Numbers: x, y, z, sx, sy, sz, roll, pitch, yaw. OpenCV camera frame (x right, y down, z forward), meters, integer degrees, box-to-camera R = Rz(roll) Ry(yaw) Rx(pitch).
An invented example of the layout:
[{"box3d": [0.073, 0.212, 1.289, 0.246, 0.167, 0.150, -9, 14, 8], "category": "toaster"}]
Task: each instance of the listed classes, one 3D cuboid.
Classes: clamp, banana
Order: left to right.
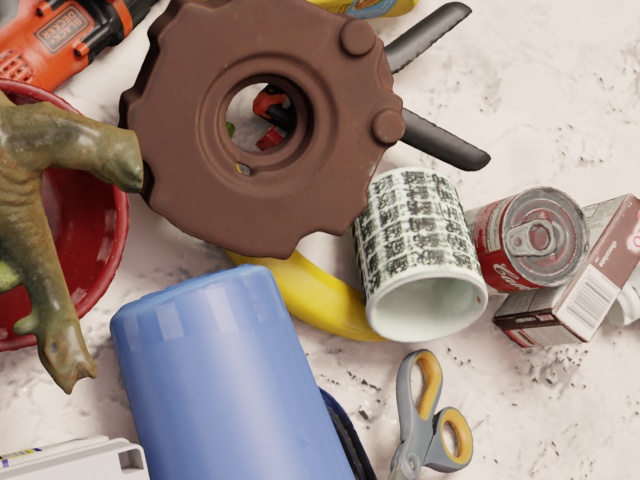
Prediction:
[{"box3d": [-0.020, 0.010, 0.733, 0.069, 0.037, 0.198, -43, 98, -19], "category": "banana"}, {"box3d": [0.039, -0.111, 0.737, 0.171, 0.039, 0.120, 2, 81, -18], "category": "clamp"}]

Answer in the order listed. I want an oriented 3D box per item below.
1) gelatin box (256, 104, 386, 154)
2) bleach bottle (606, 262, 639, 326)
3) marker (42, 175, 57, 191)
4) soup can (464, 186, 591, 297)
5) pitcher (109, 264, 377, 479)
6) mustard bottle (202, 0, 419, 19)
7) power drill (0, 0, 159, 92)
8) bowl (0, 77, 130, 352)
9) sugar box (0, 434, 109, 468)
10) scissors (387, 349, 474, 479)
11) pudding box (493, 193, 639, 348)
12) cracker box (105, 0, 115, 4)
[{"box3d": [0.010, -0.078, 0.761, 0.073, 0.030, 0.089, 41, 71, -9], "category": "gelatin box"}, {"box3d": [0.334, 0.016, 0.849, 0.250, 0.068, 0.102, -22, 90, -19], "category": "bleach bottle"}, {"box3d": [-0.205, -0.042, 0.683, 0.121, 0.020, 0.020, 9, 79, -19], "category": "marker"}, {"box3d": [0.134, 0.004, 0.755, 0.068, 0.102, 0.068, 3, 81, -20], "category": "soup can"}, {"box3d": [-0.038, 0.142, 0.670, 0.145, 0.149, 0.243, -18, 86, -5], "category": "pitcher"}, {"box3d": [0.010, -0.178, 0.739, 0.191, 0.096, 0.058, -13, 86, -21], "category": "mustard bottle"}, {"box3d": [-0.199, -0.193, 0.687, 0.187, 0.057, 0.184, 46, 64, -7], "category": "power drill"}, {"box3d": [-0.200, -0.015, 0.645, 0.162, 0.055, 0.162, -1, 93, -18], "category": "bowl"}, {"box3d": [-0.208, 0.180, 0.638, 0.176, 0.048, 0.093, -9, 86, -25], "category": "sugar box"}, {"box3d": [0.068, 0.155, 0.700, 0.096, 0.016, 0.201, 50, 32, -25], "category": "scissors"}, {"box3d": [0.186, 0.024, 0.778, 0.039, 0.090, 0.113, 41, 72, -9], "category": "pudding box"}, {"box3d": [-0.129, -0.277, 0.681, 0.164, 0.072, 0.213, 41, 50, -11], "category": "cracker box"}]
